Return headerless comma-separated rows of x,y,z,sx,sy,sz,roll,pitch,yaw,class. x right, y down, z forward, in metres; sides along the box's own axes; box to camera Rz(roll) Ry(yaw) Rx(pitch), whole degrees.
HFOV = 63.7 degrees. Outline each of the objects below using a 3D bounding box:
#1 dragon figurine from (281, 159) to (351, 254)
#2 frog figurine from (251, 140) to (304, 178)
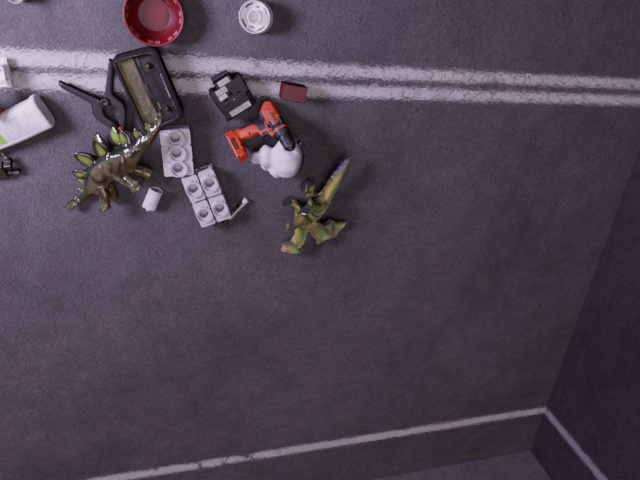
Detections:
0.006,-0.093,1.843,0.408,0.125,0.239,-40,138,8,dragon figurine
-0.138,-0.268,1.682,0.159,0.125,0.134,1,137,-30,frog figurine
